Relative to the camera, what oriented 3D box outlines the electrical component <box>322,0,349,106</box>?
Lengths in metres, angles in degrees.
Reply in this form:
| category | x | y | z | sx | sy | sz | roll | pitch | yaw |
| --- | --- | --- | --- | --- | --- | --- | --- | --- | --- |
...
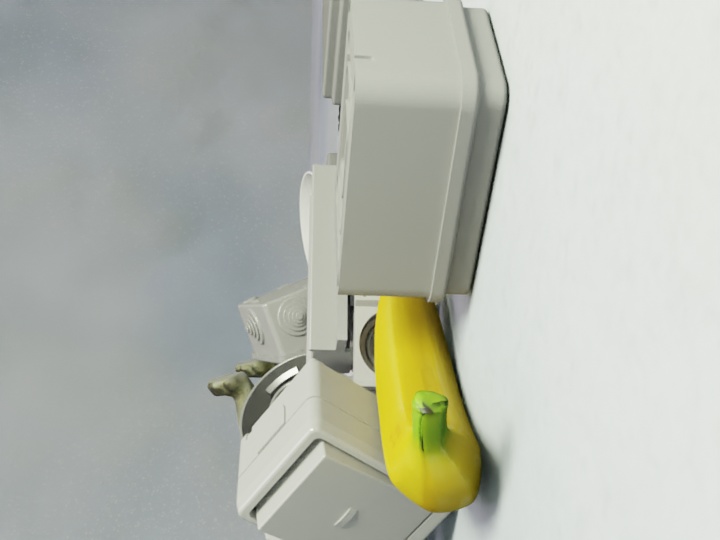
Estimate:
| category | x | y | z | sx | sy | sz | roll | pitch | yaw |
| --- | --- | --- | --- | --- | --- | --- | --- | --- | --- |
| electrical component | 0.006 | -0.184 | 0.716 | 0.108 | 0.056 | 0.108 | 98 | 172 | -53 |

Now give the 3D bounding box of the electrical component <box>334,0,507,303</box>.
| category | x | y | z | sx | sy | sz | roll | pitch | yaw |
| --- | --- | --- | --- | --- | --- | --- | --- | --- | --- |
| electrical component | 0.021 | -0.050 | 0.453 | 0.078 | 0.057 | 0.113 | -93 | 7 | -49 |

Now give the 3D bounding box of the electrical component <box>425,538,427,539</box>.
| category | x | y | z | sx | sy | sz | roll | pitch | yaw |
| --- | --- | --- | --- | --- | --- | --- | --- | --- | --- |
| electrical component | 0.009 | 0.145 | 0.562 | 0.066 | 0.048 | 0.055 | 57 | 172 | -10 |

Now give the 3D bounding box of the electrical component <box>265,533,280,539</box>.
| category | x | y | z | sx | sy | sz | roll | pitch | yaw |
| --- | --- | --- | --- | --- | --- | --- | --- | --- | --- |
| electrical component | -0.031 | 0.150 | 0.623 | 0.077 | 0.047 | 0.065 | -15 | 100 | 62 |

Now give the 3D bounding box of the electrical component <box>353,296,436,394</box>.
| category | x | y | z | sx | sy | sz | roll | pitch | yaw |
| --- | --- | --- | --- | --- | --- | --- | --- | --- | --- |
| electrical component | 0.017 | 0.043 | 0.574 | 0.064 | 0.042 | 0.081 | 96 | 176 | -78 |

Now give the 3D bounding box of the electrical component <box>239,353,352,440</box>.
| category | x | y | z | sx | sy | sz | roll | pitch | yaw |
| --- | --- | --- | --- | --- | --- | --- | --- | --- | --- |
| electrical component | -0.031 | 0.106 | 0.729 | 0.064 | 0.099 | 0.099 | 58 | -159 | -43 |

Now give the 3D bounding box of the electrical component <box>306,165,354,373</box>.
| category | x | y | z | sx | sy | sz | roll | pitch | yaw |
| --- | --- | --- | --- | --- | --- | --- | --- | --- | --- |
| electrical component | 0.000 | 0.000 | 0.665 | 0.078 | 0.063 | 0.121 | 102 | 169 | -66 |

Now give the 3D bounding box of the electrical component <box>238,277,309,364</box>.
| category | x | y | z | sx | sy | sz | roll | pitch | yaw |
| --- | --- | --- | --- | --- | --- | --- | --- | --- | --- |
| electrical component | -0.042 | 0.034 | 0.847 | 0.100 | 0.100 | 0.048 | -6 | 105 | 70 |

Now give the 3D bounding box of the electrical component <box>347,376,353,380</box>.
| category | x | y | z | sx | sy | sz | roll | pitch | yaw |
| --- | --- | --- | --- | --- | --- | --- | --- | --- | --- |
| electrical component | 0.008 | 0.116 | 0.635 | 0.075 | 0.047 | 0.083 | -114 | 23 | -48 |

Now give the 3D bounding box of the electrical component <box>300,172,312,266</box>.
| category | x | y | z | sx | sy | sz | roll | pitch | yaw |
| --- | --- | --- | --- | --- | --- | --- | --- | --- | --- |
| electrical component | -0.020 | -0.035 | 0.930 | 0.099 | 0.064 | 0.099 | -178 | 90 | -86 |

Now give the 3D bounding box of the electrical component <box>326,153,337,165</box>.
| category | x | y | z | sx | sy | sz | roll | pitch | yaw |
| --- | --- | --- | --- | --- | --- | --- | --- | --- | --- |
| electrical component | -0.003 | -0.041 | 0.824 | 0.076 | 0.047 | 0.065 | -93 | 6 | -46 |

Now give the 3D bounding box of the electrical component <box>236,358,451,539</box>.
| category | x | y | z | sx | sy | sz | roll | pitch | yaw |
| --- | --- | --- | --- | --- | --- | --- | --- | --- | --- |
| electrical component | -0.002 | 0.098 | 0.494 | 0.061 | 0.096 | 0.061 | -50 | 21 | 21 |
